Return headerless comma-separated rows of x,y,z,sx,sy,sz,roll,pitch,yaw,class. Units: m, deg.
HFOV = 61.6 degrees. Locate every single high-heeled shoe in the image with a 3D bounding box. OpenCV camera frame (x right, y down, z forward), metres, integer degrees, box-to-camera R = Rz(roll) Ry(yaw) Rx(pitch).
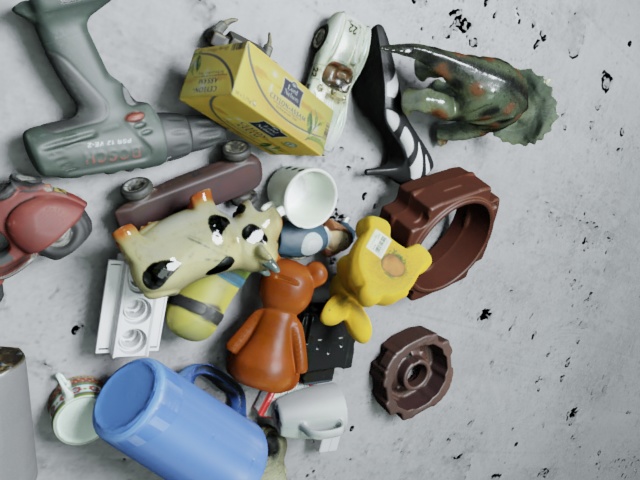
0.129,-0.200,0.831,0.145,0.086,0.248,-13,118,-30,high-heeled shoe

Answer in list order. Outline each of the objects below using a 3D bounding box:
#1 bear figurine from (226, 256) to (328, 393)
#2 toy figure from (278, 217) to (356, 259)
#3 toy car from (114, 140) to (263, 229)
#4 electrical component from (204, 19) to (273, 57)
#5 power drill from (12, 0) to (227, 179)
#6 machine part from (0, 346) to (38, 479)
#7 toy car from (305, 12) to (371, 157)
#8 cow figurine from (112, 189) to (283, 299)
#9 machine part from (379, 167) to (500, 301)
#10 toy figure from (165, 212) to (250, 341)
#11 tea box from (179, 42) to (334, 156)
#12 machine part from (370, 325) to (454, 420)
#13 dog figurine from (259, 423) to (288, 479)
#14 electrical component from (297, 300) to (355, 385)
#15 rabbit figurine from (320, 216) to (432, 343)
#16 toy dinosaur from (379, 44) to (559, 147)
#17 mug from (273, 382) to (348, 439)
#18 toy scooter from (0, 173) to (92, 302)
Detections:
-0.065,0.118,0.788,0.120,0.132,0.196,13,78,-2,bear figurine
-0.003,-0.002,0.827,0.154,0.058,0.064,-2,142,-34,toy figure
-0.168,-0.063,0.700,0.202,0.053,0.089,-26,138,-22,toy car
-0.102,-0.236,0.694,0.102,0.045,0.078,10,128,-32,electrical component
-0.232,-0.179,0.613,0.232,0.086,0.207,-24,124,-26,power drill
-0.385,0.218,0.639,0.079,0.079,0.243,-7,108,-31,machine part
0.013,-0.218,0.763,0.073,0.056,0.201,14,97,-36,toy car
-0.131,0.009,0.649,0.195,0.085,0.127,-26,91,-23,cow figurine
0.195,-0.008,0.899,0.201,0.087,0.201,-19,134,-27,machine part
-0.143,0.051,0.731,0.082,0.089,0.180,39,86,-22,toy figure
-0.072,-0.165,0.660,0.169,0.098,0.068,26,77,-49,tea box
0.175,0.250,1.023,0.179,0.056,0.179,-10,110,-29,machine part
-0.079,0.409,0.897,0.172,0.121,0.190,51,54,-67,dog figurine
0.000,0.168,0.883,0.115,0.058,0.134,1,105,-31,electrical component
0.068,0.071,0.809,0.122,0.173,0.162,28,65,-13,rabbit figurine
0.242,-0.215,0.793,0.404,0.192,0.131,-7,96,-62,toy dinosaur
-0.016,0.280,0.846,0.107,0.110,0.080,-3,111,-18,mug
-0.356,-0.012,0.585,0.184,0.075,0.135,-39,122,-11,toy scooter
